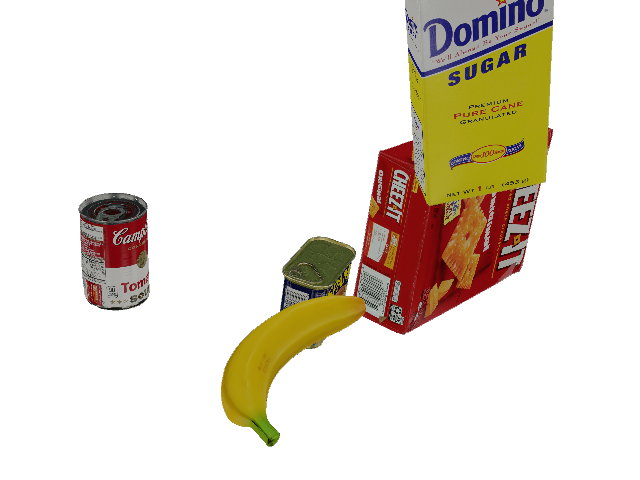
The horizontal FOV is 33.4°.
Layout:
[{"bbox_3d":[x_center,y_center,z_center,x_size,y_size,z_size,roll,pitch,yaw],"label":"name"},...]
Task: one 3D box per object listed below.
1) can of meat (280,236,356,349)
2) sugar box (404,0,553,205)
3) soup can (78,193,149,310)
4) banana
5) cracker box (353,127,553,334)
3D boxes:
[{"bbox_3d":[-0.006,0.057,1.161,0.057,0.084,0.102,18,31,15],"label":"can of meat"},{"bbox_3d":[0.109,-0.110,0.735,0.093,0.176,0.048,-12,44,-4],"label":"sugar box"},{"bbox_3d":[-0.209,0.012,1.087,0.068,0.102,0.068,2,26,-1],"label":"soup can"},{"bbox_3d":[-0.028,0.091,0.841,0.069,0.037,0.197,28,37,8],"label":"banana"},{"bbox_3d":[0.130,-0.022,1.015,0.072,0.164,0.213,27,31,32],"label":"cracker box"}]
